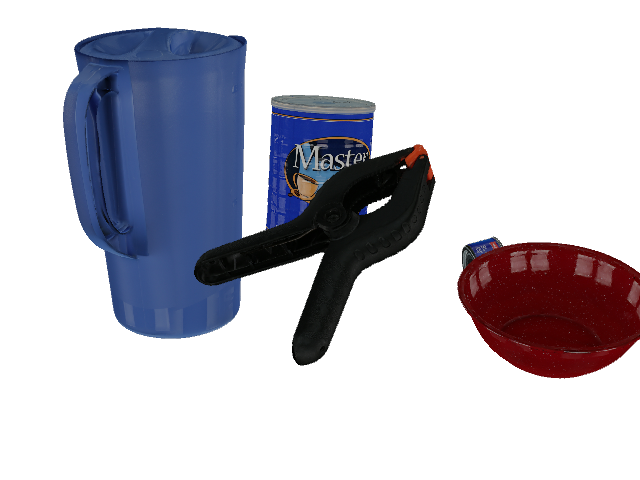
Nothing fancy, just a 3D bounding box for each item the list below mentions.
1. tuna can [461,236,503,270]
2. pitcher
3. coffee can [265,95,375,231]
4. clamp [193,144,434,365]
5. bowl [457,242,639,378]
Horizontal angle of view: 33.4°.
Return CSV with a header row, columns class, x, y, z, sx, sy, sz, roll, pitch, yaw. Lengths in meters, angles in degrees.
class,x,y,z,sx,sy,sz,roll,pitch,yaw
tuna can,0.176,0.041,1.113,0.033,0.086,0.086,-15,1,-5
pitcher,-0.129,-0.044,0.862,0.149,0.243,0.145,-6,22,-15
coffee can,-0.001,-0.069,1.060,0.103,0.140,0.103,3,13,-1
clamp,0.014,0.005,0.681,0.171,0.120,0.039,-35,-38,-9
bowl,0.192,0.064,0.879,0.162,0.055,0.162,0,31,0
